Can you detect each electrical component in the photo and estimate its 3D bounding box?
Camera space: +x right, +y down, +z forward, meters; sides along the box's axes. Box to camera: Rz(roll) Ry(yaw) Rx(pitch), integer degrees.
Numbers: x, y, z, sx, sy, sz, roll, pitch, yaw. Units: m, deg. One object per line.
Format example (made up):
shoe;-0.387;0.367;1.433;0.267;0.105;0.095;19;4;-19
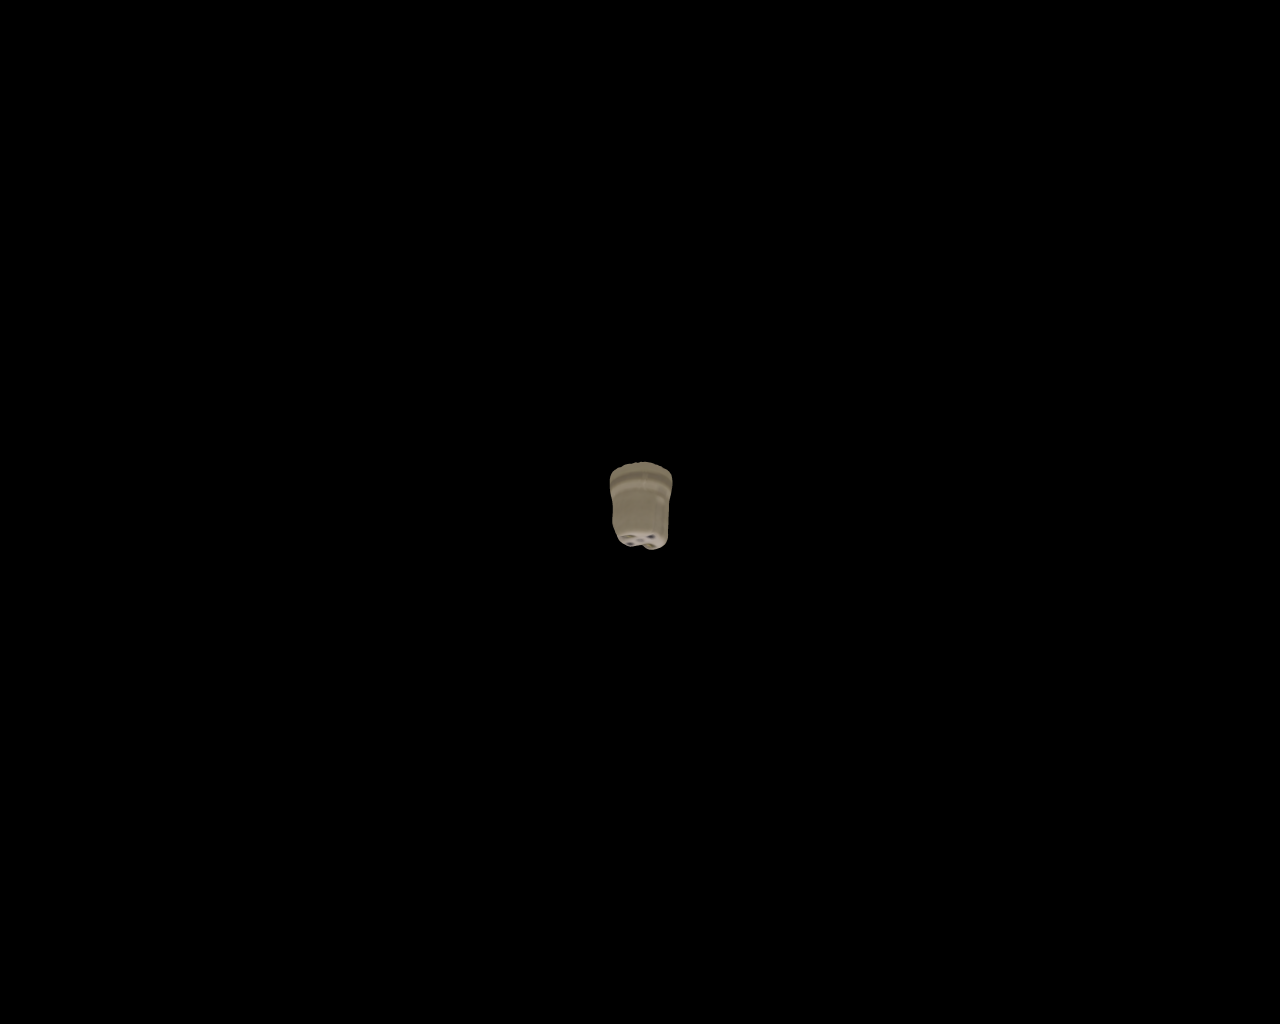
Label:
electrical component;0.001;-0.003;0.650;0.040;0.046;0.040;0;-26;0
